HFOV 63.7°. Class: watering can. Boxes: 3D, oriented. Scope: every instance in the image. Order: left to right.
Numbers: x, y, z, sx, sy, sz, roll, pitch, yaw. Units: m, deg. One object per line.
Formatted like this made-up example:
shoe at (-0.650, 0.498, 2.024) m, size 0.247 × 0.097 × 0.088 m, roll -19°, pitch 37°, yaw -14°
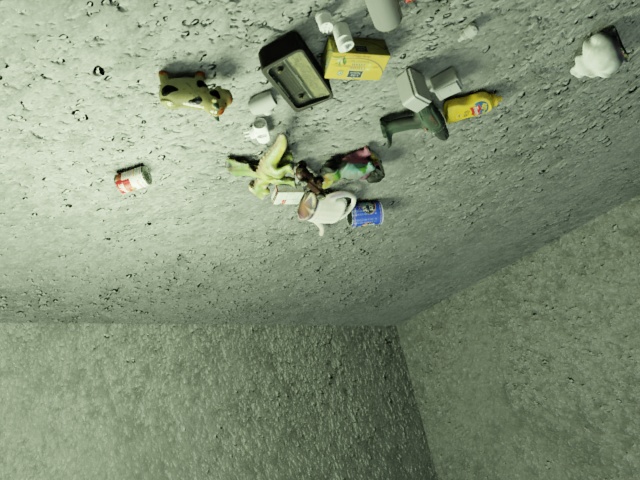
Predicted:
watering can at (0.006, -0.107, 2.121) m, size 0.224 × 0.106 × 0.341 m, roll 5°, pitch 148°, yaw -29°

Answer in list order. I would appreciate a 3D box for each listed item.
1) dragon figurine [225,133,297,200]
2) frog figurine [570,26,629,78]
dragon figurine at (-0.204, -0.248, 1.753) m, size 0.243 × 0.124 × 0.403 m, roll -4°, pitch 156°, yaw 3°
frog figurine at (0.848, -0.559, 1.589) m, size 0.158 × 0.125 × 0.136 m, roll -23°, pitch 119°, yaw 39°
